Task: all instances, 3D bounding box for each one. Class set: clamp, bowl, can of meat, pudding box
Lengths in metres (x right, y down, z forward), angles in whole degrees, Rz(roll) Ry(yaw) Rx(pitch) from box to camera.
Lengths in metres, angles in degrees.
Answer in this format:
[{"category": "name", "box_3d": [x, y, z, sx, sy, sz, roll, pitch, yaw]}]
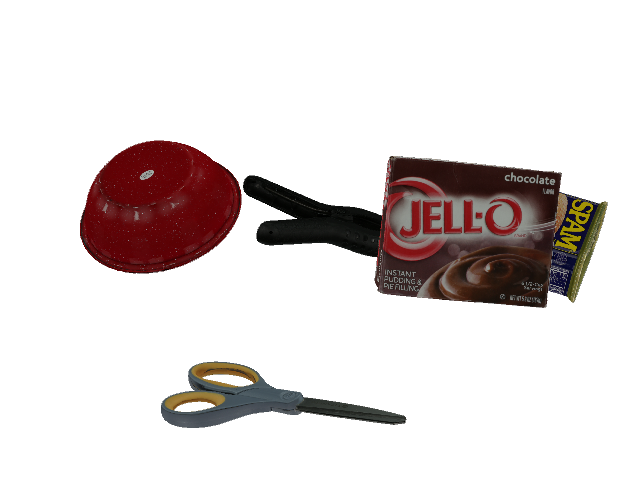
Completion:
[{"category": "clamp", "box_3d": [0.014, -0.014, 1.183, 0.210, 0.036, 0.164, 15, 21, -8]}, {"category": "bowl", "box_3d": [-0.159, -0.045, 1.019, 0.162, 0.162, 0.055, 0, -43, 12]}, {"category": "can of meat", "box_3d": [0.206, -0.002, 0.972, 0.084, 0.057, 0.102, 18, 47, 17]}, {"category": "pudding box", "box_3d": [0.096, -0.007, 0.704, 0.113, 0.090, 0.039, 5, 9, -1]}]

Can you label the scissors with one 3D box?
[{"category": "scissors", "box_3d": [-0.042, 0.130, 0.815, 0.202, 0.016, 0.096, 12, 28, 42]}]
